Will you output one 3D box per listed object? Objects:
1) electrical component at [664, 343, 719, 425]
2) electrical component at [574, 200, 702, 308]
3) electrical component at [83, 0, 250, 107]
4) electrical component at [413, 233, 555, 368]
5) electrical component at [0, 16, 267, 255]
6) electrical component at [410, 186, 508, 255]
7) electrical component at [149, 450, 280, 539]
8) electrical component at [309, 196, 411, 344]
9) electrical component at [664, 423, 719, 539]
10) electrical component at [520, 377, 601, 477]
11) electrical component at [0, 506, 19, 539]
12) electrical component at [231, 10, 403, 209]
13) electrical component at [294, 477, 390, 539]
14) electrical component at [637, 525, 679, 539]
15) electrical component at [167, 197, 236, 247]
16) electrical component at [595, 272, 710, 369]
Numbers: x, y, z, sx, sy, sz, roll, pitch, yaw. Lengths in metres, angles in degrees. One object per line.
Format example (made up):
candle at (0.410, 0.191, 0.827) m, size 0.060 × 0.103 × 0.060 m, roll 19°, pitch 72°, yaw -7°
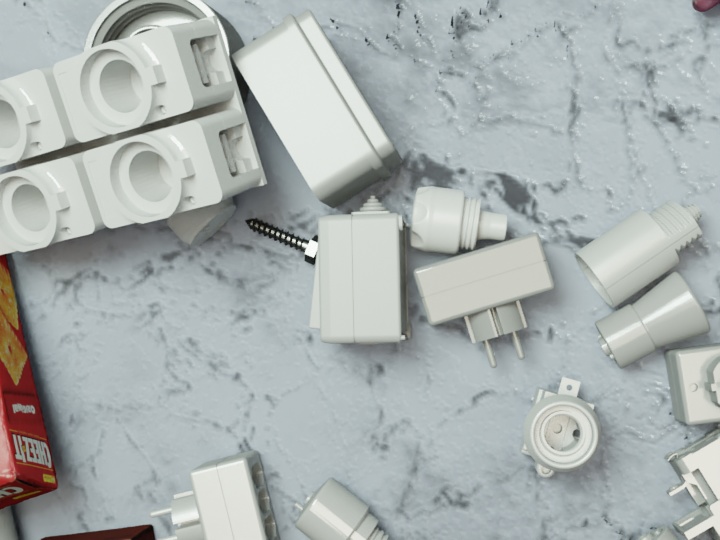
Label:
electrical component at (0.233, 0.070, 0.670) m, size 0.066 × 0.077 × 0.047 m, roll -8°, pitch 87°, yaw 4°
electrical component at (0.185, -0.016, 0.695) m, size 0.081 × 0.043 × 0.043 m, roll -35°, pitch 85°, yaw 2°
electrical component at (-0.132, -0.136, 0.717) m, size 0.108 × 0.060 × 0.108 m, roll 0°, pitch 87°, yaw 4°
electrical component at (0.085, 0.025, 0.699) m, size 0.083 × 0.047 × 0.075 m, roll -17°, pitch 86°, yaw 3°
electrical component at (-0.165, -0.079, 0.670) m, size 0.186 × 0.060 × 0.105 m, roll -11°, pitch 102°, yaw 27°
electrical component at (0.065, -0.031, 0.705) m, size 0.062 × 0.043 × 0.043 m, roll 7°, pitch 88°, yaw 4°
electrical component at (-0.100, 0.161, 0.706) m, size 0.077 × 0.047 × 0.065 m, roll -15°, pitch 86°, yaw 4°
electrical component at (0.000, 0.000, 0.699) m, size 0.061 × 0.062 × 0.096 m, roll -2°, pitch 87°, yaw 7°
electrical component at (0.232, 0.135, 0.685) m, size 0.081 × 0.042 × 0.063 m, roll -31°, pitch 84°, yaw 1°
electrical component at (0.128, 0.102, 0.688) m, size 0.048 × 0.055 × 0.066 m, roll 16°, pitch 89°, yaw 5°
electrical component at (-0.258, 0.158, 0.721) m, size 0.043 × 0.043 × 0.081 m, roll -16°, pitch 86°, yaw 3°
electrical component at (-0.025, -0.103, 0.699) m, size 0.057 × 0.078 × 0.113 m, roll -32°, pitch 85°, yaw 5°
electrical component at (-0.006, 0.170, 0.702) m, size 0.078 × 0.040 × 0.040 m, roll 37°, pitch 90°, yaw 5°
electrical component at (0.202, 0.197, 0.685) m, size 0.044 × 0.044 × 0.065 m, roll -39°, pitch 80°, yaw 2°
electrical component at (-0.116, -0.049, 0.719) m, size 0.045 × 0.045 × 0.055 m, roll -43°, pitch 85°, yaw 1°
electrical component at (0.186, 0.035, 0.694) m, size 0.065 × 0.044 × 0.044 m, roll -29°, pitch 85°, yaw 7°
